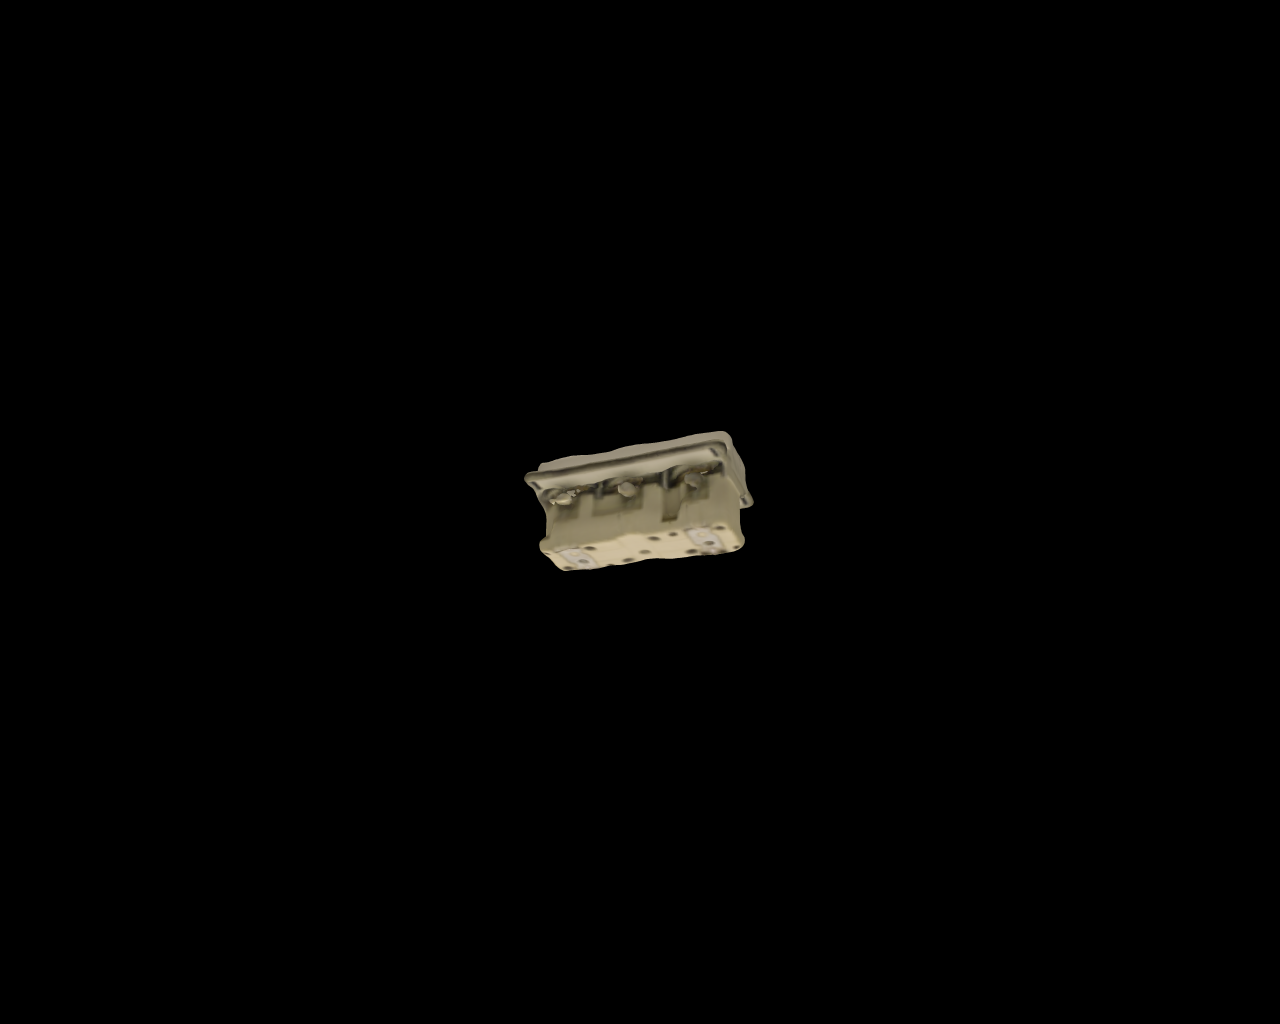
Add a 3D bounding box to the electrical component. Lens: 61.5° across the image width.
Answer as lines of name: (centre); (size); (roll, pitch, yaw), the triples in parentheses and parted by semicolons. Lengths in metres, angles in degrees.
electrical component: (0.001, -0.003, 0.650); (0.121, 0.063, 0.078); (-8, -28, 16)
